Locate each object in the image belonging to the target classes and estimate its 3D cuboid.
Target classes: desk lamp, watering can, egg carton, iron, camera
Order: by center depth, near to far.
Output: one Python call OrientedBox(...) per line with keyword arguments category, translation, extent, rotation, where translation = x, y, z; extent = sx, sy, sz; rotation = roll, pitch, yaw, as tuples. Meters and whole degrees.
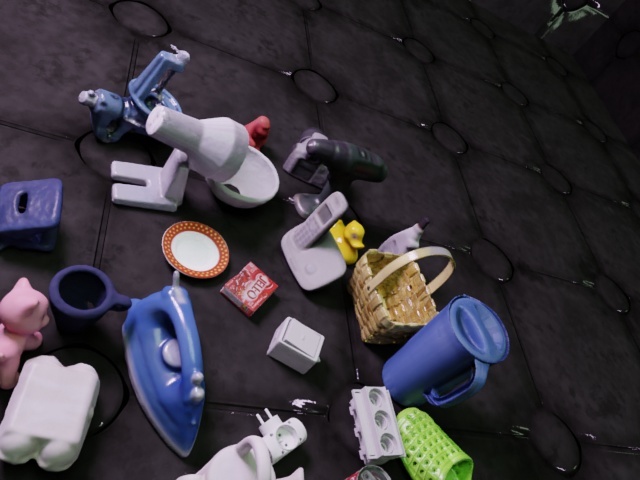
OrientedBox(category="egg carton", translation=(-0.361, 0.231, 0.770), extent=(0.107, 0.069, 0.150), rotation=(19, 45, -21))
OrientedBox(category="watering can", translation=(-0.103, 0.329, 0.775), extent=(0.173, 0.193, 0.100), rotation=(-7, 59, -39))
OrientedBox(category="iron", translation=(-0.212, 0.180, 0.867), extent=(0.119, 0.141, 0.258), rotation=(-1, 55, -36))
OrientedBox(category="desk lamp", translation=(-0.261, -0.151, 1.067), extent=(0.204, 0.213, 0.117), rotation=(6, 51, -32))
OrientedBox(category="camera", translation=(-0.003, -0.211, 1.389), extent=(0.143, 0.100, 0.137), rotation=(24, 44, -17))

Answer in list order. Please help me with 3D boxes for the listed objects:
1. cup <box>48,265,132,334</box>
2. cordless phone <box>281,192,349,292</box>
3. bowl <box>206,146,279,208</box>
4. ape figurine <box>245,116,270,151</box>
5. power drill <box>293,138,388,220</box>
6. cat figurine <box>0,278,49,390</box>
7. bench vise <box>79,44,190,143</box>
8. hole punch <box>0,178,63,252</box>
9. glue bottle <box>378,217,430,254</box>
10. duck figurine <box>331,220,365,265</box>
OrientedBox(category="cup", translation=(-0.353, 0.102, 0.869), extent=(0.118, 0.094, 0.091), rotation=(16, 47, -24))
OrientedBox(category="cordless phone", translation=(0.011, 0.004, 1.147), extent=(0.094, 0.184, 0.147), rotation=(-9, 60, -40))
OrientedBox(category="bowl", translation=(-0.175, -0.125, 1.210), extent=(0.168, 0.074, 0.167), rotation=(20, 45, -21))
OrientedBox(category="ape figurine", translation=(-0.145, -0.247, 1.325), extent=(0.078, 0.092, 0.076), rotation=(-20, 68, -44))
OrientedBox(category="power drill", translation=(0.029, -0.133, 1.262), extent=(0.230, 0.208, 0.075), rotation=(0, 54, -36))
OrientedBox(category="cat figurine", translation=(-0.418, 0.122, 0.788), extent=(0.067, 0.117, 0.128), rotation=(24, 44, -16))
OrientedBox(category="bench vise", translation=(-0.344, -0.277, 1.113), extent=(0.121, 0.219, 0.208), rotation=(50, 43, 13))
OrientedBox(category="hole punch", translation=(-0.468, -0.044, 0.917), extent=(0.101, 0.091, 0.108), rotation=(9, 50, -30))
OrientedBox(category="glue bottle", translation=(0.192, 0.007, 1.283), extent=(0.037, 0.173, 0.078), rotation=(8, 50, -30))
OrientedBox(category="duck figurine", translation=(0.063, -0.009, 1.270), extent=(0.078, 0.086, 0.104), rotation=(-4, 57, -38))
